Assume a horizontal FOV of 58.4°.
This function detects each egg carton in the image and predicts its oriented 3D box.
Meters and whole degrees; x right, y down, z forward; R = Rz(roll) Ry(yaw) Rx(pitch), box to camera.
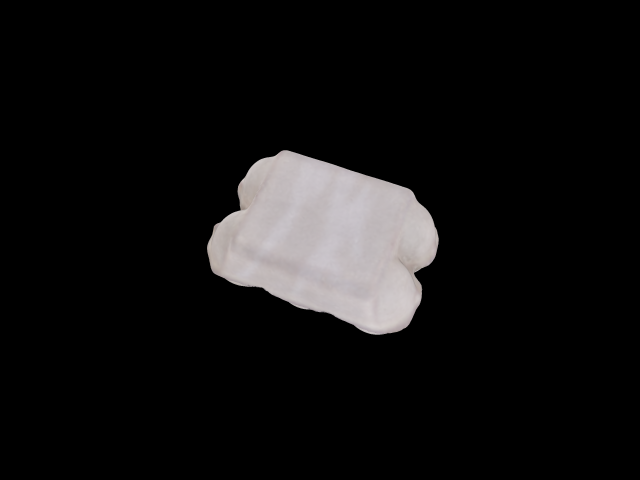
[{"bbox_3d":[0.004,0.001,0.400,0.150,0.069,0.107,18,62,10],"label":"egg carton"}]
